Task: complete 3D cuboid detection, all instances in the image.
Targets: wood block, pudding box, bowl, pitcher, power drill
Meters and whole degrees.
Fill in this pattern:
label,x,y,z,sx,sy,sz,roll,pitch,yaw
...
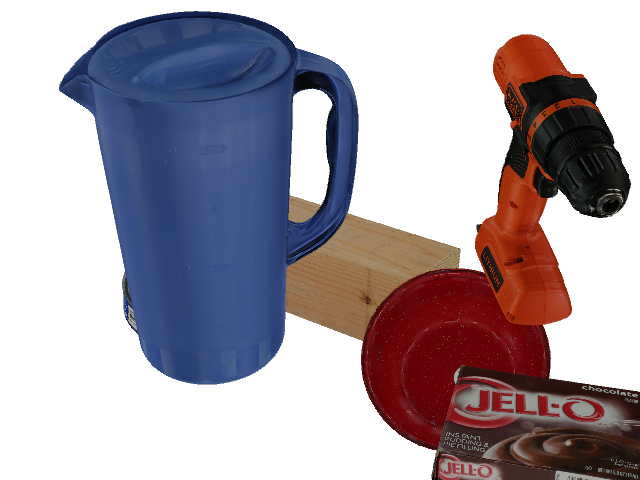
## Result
label,x,y,z,sx,sy,sz,roll,pitch,yaw
wood block,0.027,0.033,1.086,0.206,0.091,0.090,19,31,30
pudding box,0.127,0.116,0.612,0.113,0.039,0.090,9,28,13
bowl,0.113,0.106,0.888,0.162,0.162,0.055,0,6,5
pitcher,-0.070,-0.023,0.728,0.149,0.243,0.144,26,43,32
power drill,0.163,-0.029,0.769,0.057,0.188,0.184,-4,41,-7

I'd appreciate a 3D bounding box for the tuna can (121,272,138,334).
label,x,y,z,sx,sy,sz,roll,pitch,yaw
tuna can,-0.124,0.047,0.904,0.086,0.034,0.086,4,43,-4
